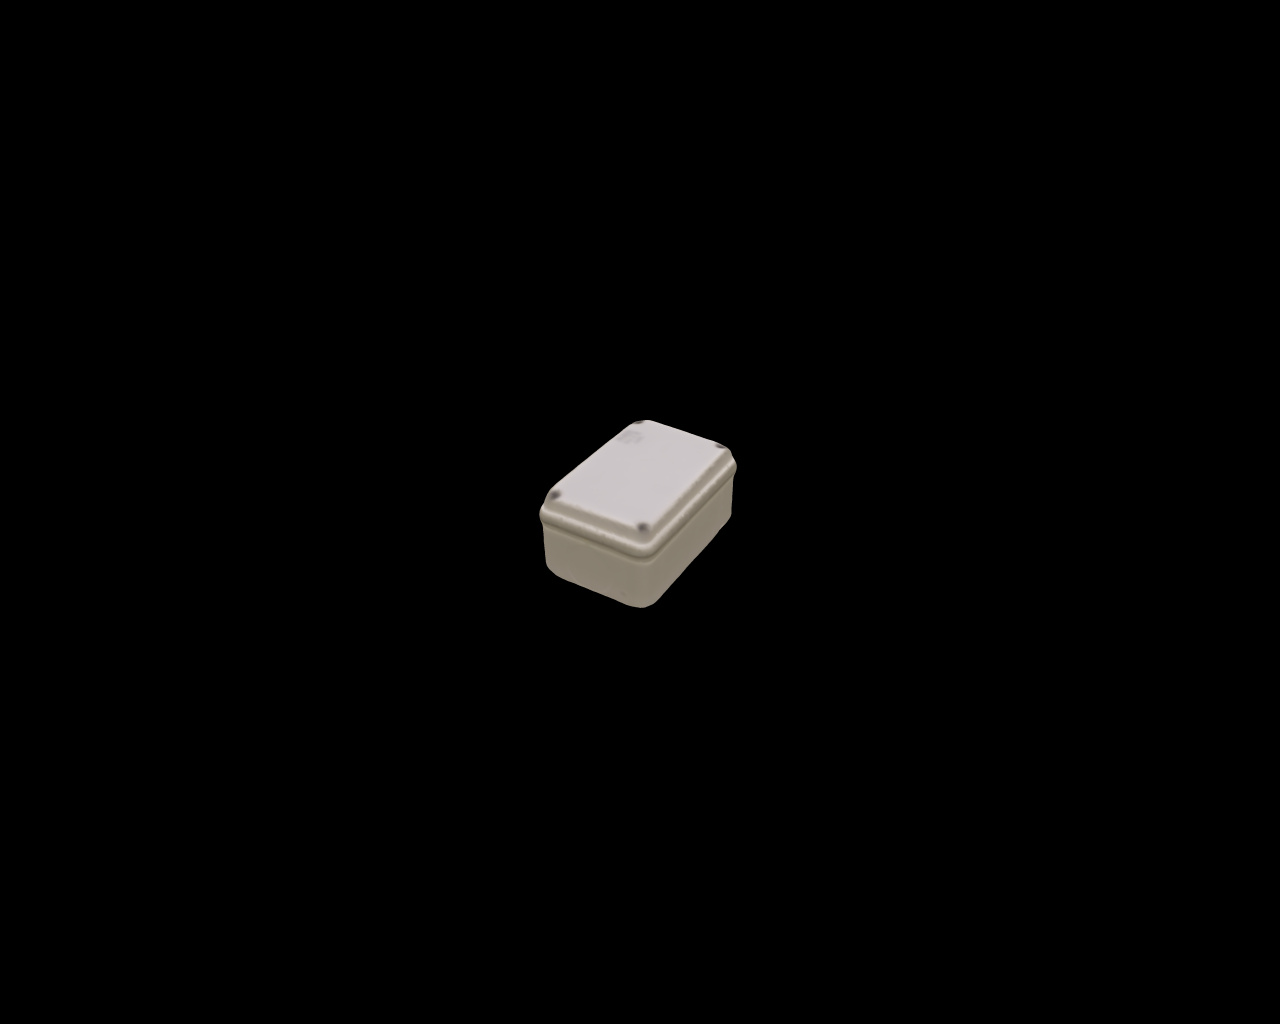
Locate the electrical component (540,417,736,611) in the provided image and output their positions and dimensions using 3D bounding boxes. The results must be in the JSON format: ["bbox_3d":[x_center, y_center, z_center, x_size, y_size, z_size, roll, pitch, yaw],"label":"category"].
[{"bbox_3d":[0.001,-0.003,0.650,0.078,0.057,0.113,20,41,25],"label":"electrical component"}]
